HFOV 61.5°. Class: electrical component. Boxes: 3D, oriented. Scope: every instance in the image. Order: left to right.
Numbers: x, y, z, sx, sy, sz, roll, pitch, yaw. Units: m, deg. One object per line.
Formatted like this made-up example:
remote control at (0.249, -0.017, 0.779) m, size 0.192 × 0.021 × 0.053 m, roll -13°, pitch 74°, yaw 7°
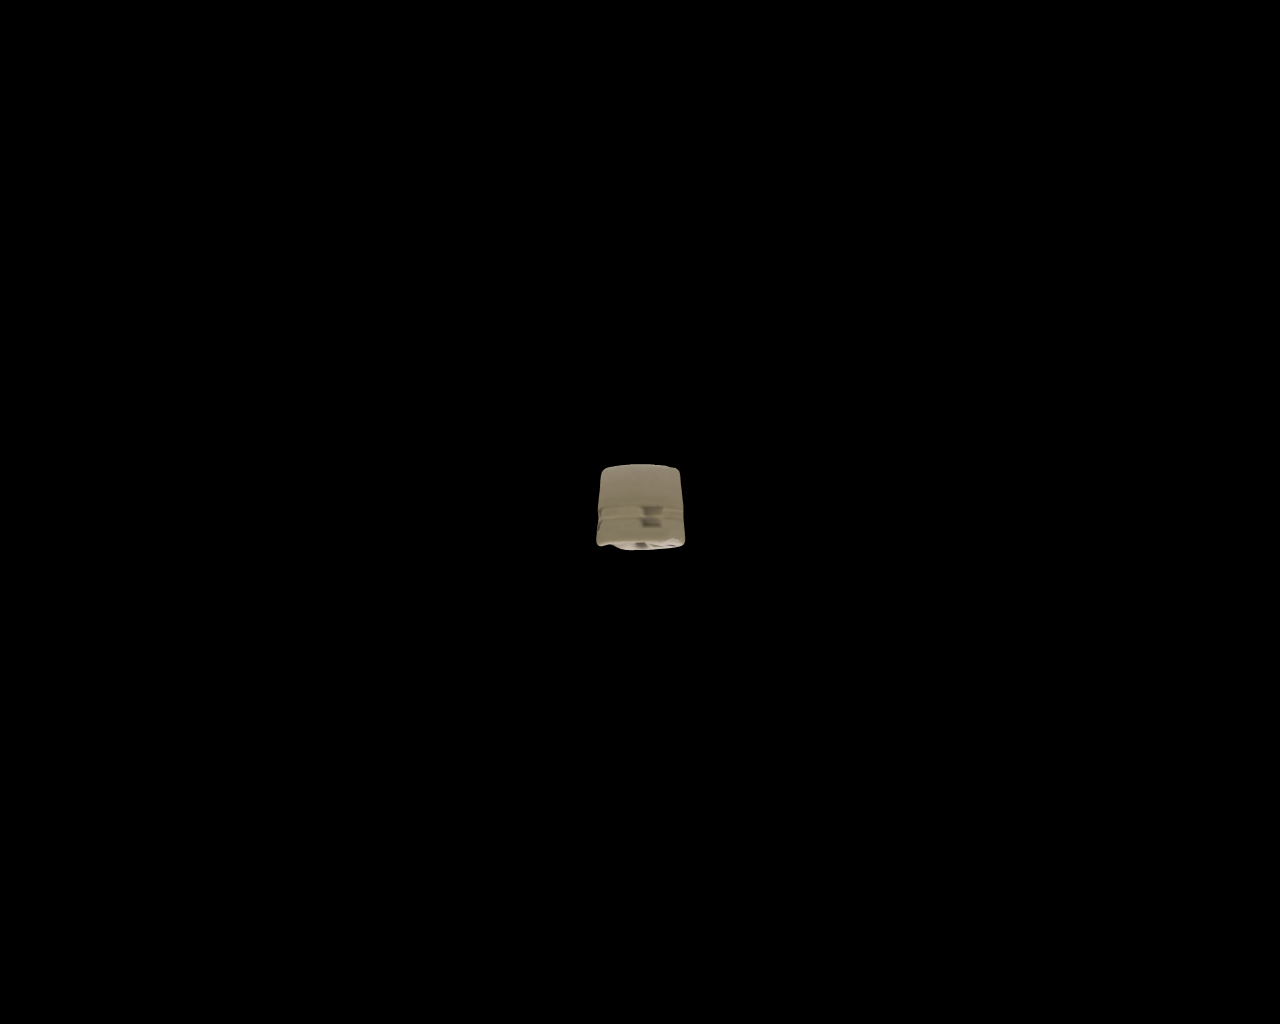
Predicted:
electrical component at (0.001, -0.003, 0.650) m, size 0.055 × 0.047 × 0.055 m, roll 0°, pitch -6°, yaw 0°
